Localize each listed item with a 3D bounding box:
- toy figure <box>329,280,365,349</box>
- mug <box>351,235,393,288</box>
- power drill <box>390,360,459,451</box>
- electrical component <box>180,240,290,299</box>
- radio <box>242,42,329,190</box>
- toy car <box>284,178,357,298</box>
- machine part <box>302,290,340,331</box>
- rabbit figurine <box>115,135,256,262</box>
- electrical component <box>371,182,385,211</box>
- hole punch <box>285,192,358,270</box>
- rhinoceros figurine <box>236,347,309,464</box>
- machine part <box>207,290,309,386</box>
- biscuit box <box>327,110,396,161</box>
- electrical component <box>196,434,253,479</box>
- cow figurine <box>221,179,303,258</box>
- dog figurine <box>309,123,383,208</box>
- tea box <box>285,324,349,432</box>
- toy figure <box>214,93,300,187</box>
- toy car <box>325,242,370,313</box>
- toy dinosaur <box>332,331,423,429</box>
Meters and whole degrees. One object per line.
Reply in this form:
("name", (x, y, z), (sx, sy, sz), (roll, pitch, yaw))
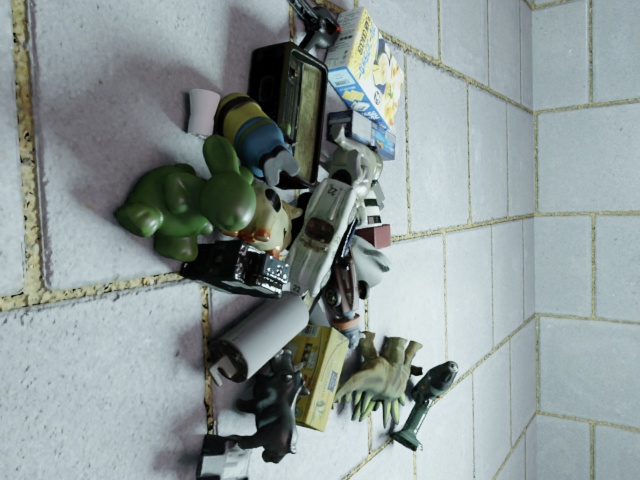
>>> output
("toy figure", (0.054, 0.145, 1.094), (0.058, 0.064, 0.154), (-69, 152, -75))
("mug", (0.090, 0.041, 1.115), (0.107, 0.110, 0.081), (45, 63, -29))
("power drill", (0.254, 0.404, 1.315), (0.232, 0.086, 0.207), (105, 11, -64))
("electrical component", (-0.113, 0.044, 0.778), (0.114, 0.134, 0.058), (31, 63, -54))
("radio", (-0.057, -0.208, 0.913), (0.131, 0.073, 0.229), (16, 76, -56))
("toy car", (-0.002, -0.003, 0.889), (0.201, 0.074, 0.056), (-67, 163, 4))
("machine part", (-0.007, 0.140, 1.025), (0.138, 0.039, 0.084), (59, 37, -35))
("rabbit figurine", (-0.144, -0.049, 0.697), (0.121, 0.170, 0.159), (57, 47, -41))
("electrical component", (0.109, -0.100, 1.195), (0.078, 0.045, 0.102), (-43, 128, -12))
("hole punch", (0.003, -0.015, 0.963), (0.092, 0.142, 0.115), (24, 88, -83))
("rhinoceros figurine", (-0.071, 0.253, 0.850), (0.073, 0.112, 0.190), (40, 25, -26))
("machine part", (-0.093, 0.149, 0.861), (0.243, 0.079, 0.079), (-34, 118, -50))
("biscuit box", (0.094, -0.218, 1.149), (0.202, 0.063, 0.059), (12, 79, -56))
("electrical component", (-0.151, 0.331, 0.800), (0.119, 0.048, 0.075), (22, 71, -54))
("cow figurine", (-0.084, -0.032, 0.834), (0.194, 0.086, 0.127), (70, 32, -70))
("dog figurine", (0.077, -0.119, 1.035), (0.190, 0.121, 0.172), (13, 61, -50))
("tea box", (-0.023, 0.238, 0.948), (0.068, 0.098, 0.169), (44, 57, -46))
("toy figure", (-0.093, -0.150, 0.779), (0.082, 0.180, 0.089), (-11, 126, -26))
("toy car", (0.042, 0.037, 1.031), (0.089, 0.053, 0.202), (-6, 79, -36))
("toy dinosaur", (0.133, 0.303, 1.174), (0.471, 0.105, 0.198), (22, 72, -55))
